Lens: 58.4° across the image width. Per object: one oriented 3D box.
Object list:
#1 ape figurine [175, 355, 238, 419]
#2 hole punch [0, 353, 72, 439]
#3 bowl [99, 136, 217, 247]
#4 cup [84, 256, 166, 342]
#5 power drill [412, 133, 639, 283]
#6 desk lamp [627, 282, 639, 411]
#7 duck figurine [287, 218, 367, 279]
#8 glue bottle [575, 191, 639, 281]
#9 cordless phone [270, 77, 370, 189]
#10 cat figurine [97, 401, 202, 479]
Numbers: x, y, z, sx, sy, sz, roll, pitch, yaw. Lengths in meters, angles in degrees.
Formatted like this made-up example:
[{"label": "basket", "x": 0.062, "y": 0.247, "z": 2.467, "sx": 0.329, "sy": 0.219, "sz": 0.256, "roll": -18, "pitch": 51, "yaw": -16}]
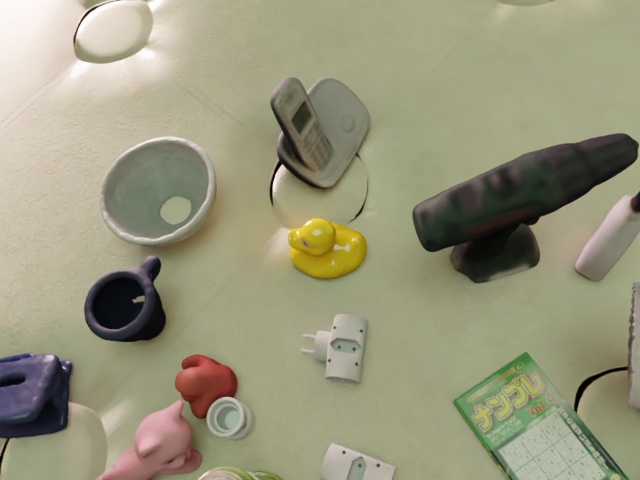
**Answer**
[{"label": "ape figurine", "x": -0.144, "y": 0.173, "z": 0.686, "sx": 0.076, "sy": 0.092, "sz": 0.078, "roll": -1, "pitch": 67, "yaw": 9}, {"label": "hole punch", "x": -0.380, "y": 0.191, "z": 0.715, "sx": 0.108, "sy": 0.091, "sz": 0.101, "roll": -10, "pitch": 66, "yaw": 5}, {"label": "bowl", "x": -0.216, "y": -0.057, "z": 0.805, "sx": 0.167, "sy": 0.075, "sz": 0.167, "roll": -3, "pitch": 66, "yaw": 8}, {"label": "cup", "x": -0.231, "y": 0.082, "z": 0.737, "sx": 0.091, "sy": 0.095, "sz": 0.118, "roll": 25, "pitch": 73, "yaw": 18}, {"label": "power drill", "x": 0.219, "y": -0.028, "z": 0.651, "sx": 0.229, "sy": 0.209, "sz": 0.075, "roll": -18, "pitch": 65, "yaw": 1}, {"label": "desk lamp", "x": 0.381, "y": 0.125, "z": 0.557, "sx": 0.203, "sy": 0.214, "sz": 0.118, "roll": 9, "pitch": 69, "yaw": 13}, {"label": "duck figurine", "x": 0.007, "y": 0.003, "z": 0.739, "sx": 0.104, "sy": 0.086, "sz": 0.077, "roll": -1, "pitch": 67, "yaw": 9}, {"label": "glue bottle", "x": 0.338, "y": -0.015, "z": 0.646, "sx": 0.037, "sy": 0.173, "sz": 0.078, "roll": 29, "pitch": 74, "yaw": 19}, {"label": "cordless phone", "x": -0.003, "y": -0.168, "z": 0.759, "sx": 0.094, "sy": 0.185, "sz": 0.148, "roll": 22, "pitch": 72, "yaw": 18}, {"label": "cat figurine", "x": -0.191, "y": 0.241, "z": 0.650, "sx": 0.128, "sy": 0.118, "sz": 0.067, "roll": -33, "pitch": 66, "yaw": -6}]
